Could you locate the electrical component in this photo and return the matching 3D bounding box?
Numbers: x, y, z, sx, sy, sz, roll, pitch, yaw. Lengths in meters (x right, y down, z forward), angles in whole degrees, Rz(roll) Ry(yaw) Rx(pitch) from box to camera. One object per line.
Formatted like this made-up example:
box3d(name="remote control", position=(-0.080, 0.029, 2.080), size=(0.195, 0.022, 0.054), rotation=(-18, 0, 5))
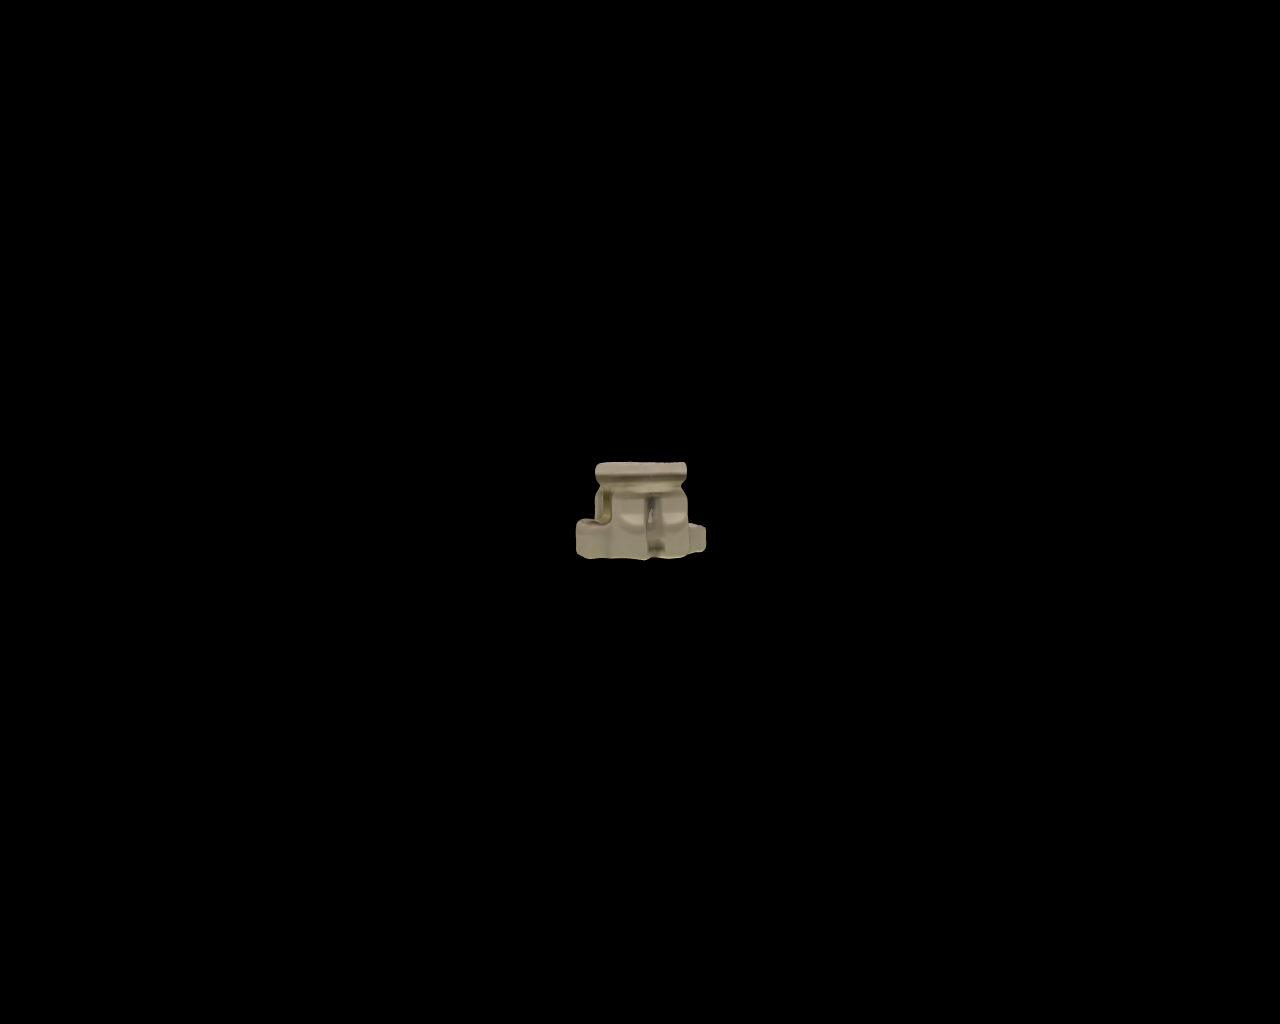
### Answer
box3d(name="electrical component", position=(0.001, -0.003, 0.650), size=(0.078, 0.057, 0.058), rotation=(-1, 4, -20))
